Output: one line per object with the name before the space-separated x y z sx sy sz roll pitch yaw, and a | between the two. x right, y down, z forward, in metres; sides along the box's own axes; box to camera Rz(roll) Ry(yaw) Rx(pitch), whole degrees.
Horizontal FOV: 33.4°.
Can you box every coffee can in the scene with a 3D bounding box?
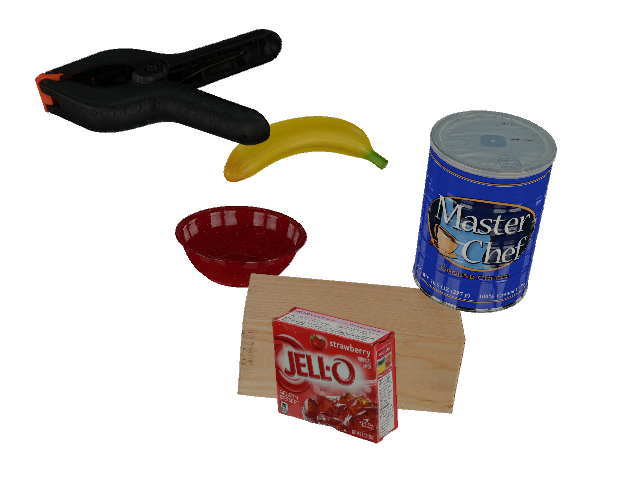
coffee can | 0.136 -0.025 0.905 0.103 0.140 0.103 3 34 -2

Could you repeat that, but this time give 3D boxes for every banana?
banana | -0.021 -0.099 1.109 0.197 0.037 0.070 -9 46 -31

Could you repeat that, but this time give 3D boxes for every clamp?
clamp | -0.106 -0.111 0.740 0.171 0.039 0.120 6 37 10

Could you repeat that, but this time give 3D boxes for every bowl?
bowl | -0.099 0.013 1.318 0.162 0.055 0.162 4 25 -2

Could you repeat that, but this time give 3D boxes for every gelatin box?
gelatin box | 0.009 0.091 0.733 0.089 0.073 0.030 11 23 36

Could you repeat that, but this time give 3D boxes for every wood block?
wood block | 0.028 0.100 1.038 0.206 0.090 0.091 5 27 -1
